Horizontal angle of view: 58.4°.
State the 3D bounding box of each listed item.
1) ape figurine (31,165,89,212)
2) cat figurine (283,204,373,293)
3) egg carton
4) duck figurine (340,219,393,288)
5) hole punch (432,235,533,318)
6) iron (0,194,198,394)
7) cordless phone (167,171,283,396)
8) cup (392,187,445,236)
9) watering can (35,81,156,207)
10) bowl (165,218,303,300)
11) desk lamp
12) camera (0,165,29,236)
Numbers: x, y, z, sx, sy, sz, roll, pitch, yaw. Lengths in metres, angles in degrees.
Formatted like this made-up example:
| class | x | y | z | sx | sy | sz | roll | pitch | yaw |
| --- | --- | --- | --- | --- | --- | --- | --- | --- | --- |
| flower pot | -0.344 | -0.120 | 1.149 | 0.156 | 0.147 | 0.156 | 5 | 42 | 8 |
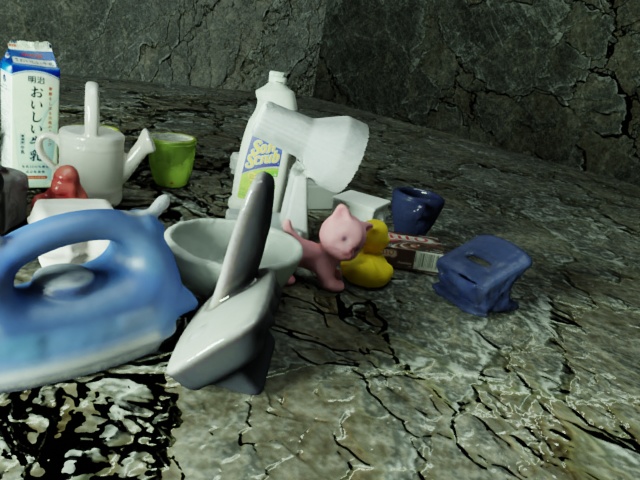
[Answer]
| class | x | y | z | sx | sy | sz | roll | pitch | yaw |
| --- | --- | --- | --- | --- | --- | --- | --- | --- | --- |
| ape figurine | -0.361 | -0.061 | 0.809 | 0.077 | 0.092 | 0.076 | 12 | 19 | 6 |
| cat figurine | 0.007 | 0.003 | 0.771 | 0.128 | 0.118 | 0.067 | 8 | 19 | -6 |
| egg carton | -0.299 | -0.004 | 0.710 | 0.107 | 0.069 | 0.149 | -2 | 22 | -32 |
| duck figurine | 0.072 | 0.014 | 0.822 | 0.077 | 0.086 | 0.104 | 11 | 19 | 4 |
| hole punch | 0.225 | 0.046 | 0.798 | 0.101 | 0.091 | 0.108 | -2 | 22 | -32 |
| iron | -0.233 | 0.038 | 0.507 | 0.118 | 0.141 | 0.259 | 22 | 22 | 33 |
| cordless phone | -0.078 | 0.034 | 0.530 | 0.094 | 0.185 | 0.147 | 8 | 19 | -5 |
| cup | 0.164 | -0.034 | 0.995 | 0.091 | 0.095 | 0.118 | 10 | 19 | 2 |
| watering can | -0.362 | -0.158 | 0.932 | 0.173 | 0.194 | 0.100 | -6 | 24 | -39 |
| bowl | -0.107 | 0.033 | 0.692 | 0.167 | 0.075 | 0.167 | 9 | 19 | -3 |
| desk lamp | -0.039 | -0.106 | 0.916 | 0.203 | 0.213 | 0.117 | 5 | 19 | -13 |
| camera | -0.474 | -0.062 | 0.741 | 0.137 | 0.101 | 0.143 | 9 | 19 | -2 |
